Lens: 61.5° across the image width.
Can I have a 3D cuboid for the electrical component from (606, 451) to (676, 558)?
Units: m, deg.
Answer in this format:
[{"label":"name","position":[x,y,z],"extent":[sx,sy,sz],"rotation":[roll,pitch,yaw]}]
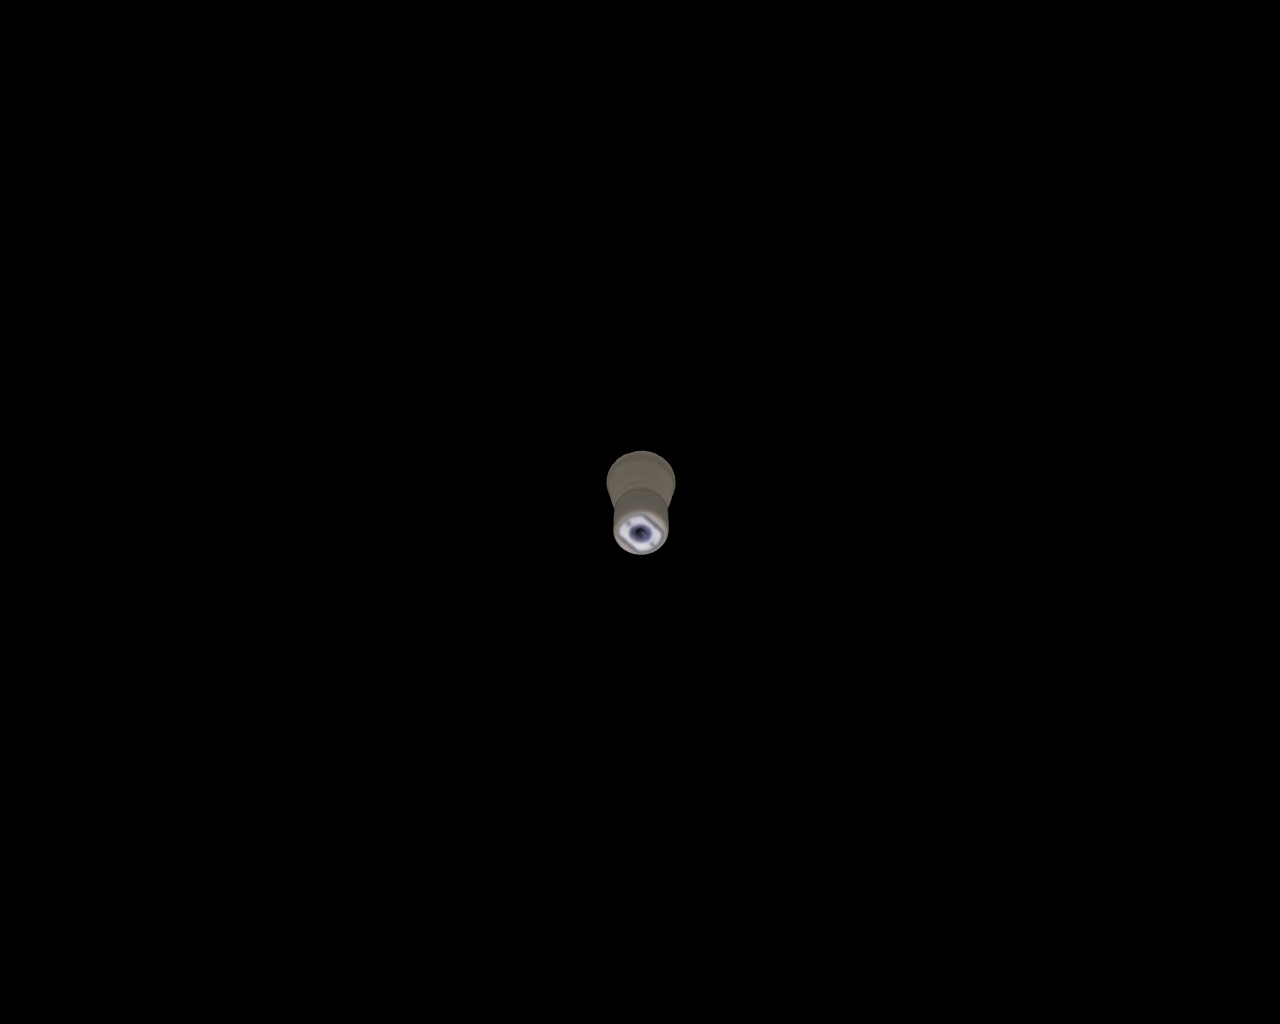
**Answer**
[{"label":"electrical component","position":[0.001,-0.003,0.650],"extent":[0.044,0.044,0.065],"rotation":[0,32,0]}]
